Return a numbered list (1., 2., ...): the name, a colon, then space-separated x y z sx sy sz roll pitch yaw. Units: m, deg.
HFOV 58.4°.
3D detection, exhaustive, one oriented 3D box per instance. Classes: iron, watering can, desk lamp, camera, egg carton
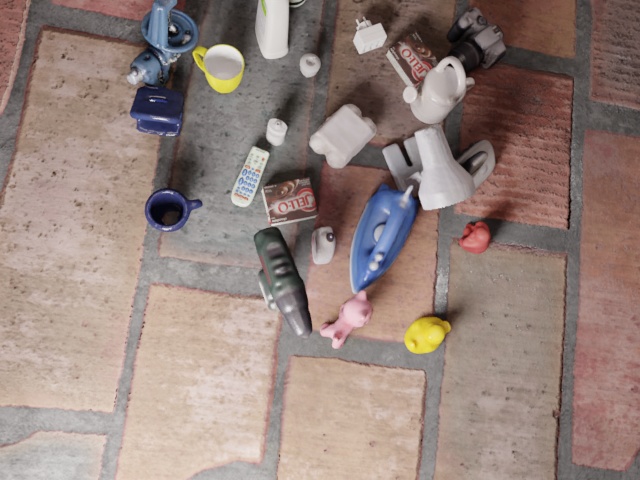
1. iron: 0.140 -0.003 1.256 0.118 0.141 0.258 24 77 -4
2. watering can: 0.276 -0.344 1.311 0.173 0.194 0.101 -39 87 -13
3. desk lamp: 0.238 -0.155 1.261 0.118 0.213 0.203 -22 84 -12
4. camera: 0.366 -0.476 1.396 0.137 0.100 0.143 -37 87 -13
5. egg carton: 0.053 -0.241 1.321 0.107 0.069 0.150 42 77 0

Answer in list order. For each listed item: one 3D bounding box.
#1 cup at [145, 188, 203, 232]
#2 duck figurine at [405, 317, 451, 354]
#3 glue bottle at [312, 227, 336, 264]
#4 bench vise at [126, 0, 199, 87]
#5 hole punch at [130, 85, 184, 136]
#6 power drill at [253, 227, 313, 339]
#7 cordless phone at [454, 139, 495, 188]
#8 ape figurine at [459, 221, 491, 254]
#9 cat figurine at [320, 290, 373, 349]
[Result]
1. cup: -0.307 -0.059 1.219 0.118 0.095 0.092 -15 83 -11
2. duck figurine: 0.241 0.209 1.263 0.105 0.086 0.077 -28 85 -12
3. glue bottle: 0.011 0.004 1.218 0.037 0.173 0.078 -6 81 -10
4. bench vise: -0.330 -0.424 1.216 0.121 0.219 0.207 16 78 -5
5. hole punch: -0.356 -0.291 1.254 0.109 0.091 0.101 6 79 -8
6. power drill: -0.076 0.092 1.171 0.076 0.208 0.229 -20 84 -11
7. cordless phone: 0.357 -0.174 1.298 0.094 0.185 0.148 45 77 1
8. ape figurine: 0.363 -0.007 1.317 0.078 0.092 0.076 -25 84 -12
9. cat figurine: 0.065 0.171 1.226 0.067 0.117 0.128 42 77 0
